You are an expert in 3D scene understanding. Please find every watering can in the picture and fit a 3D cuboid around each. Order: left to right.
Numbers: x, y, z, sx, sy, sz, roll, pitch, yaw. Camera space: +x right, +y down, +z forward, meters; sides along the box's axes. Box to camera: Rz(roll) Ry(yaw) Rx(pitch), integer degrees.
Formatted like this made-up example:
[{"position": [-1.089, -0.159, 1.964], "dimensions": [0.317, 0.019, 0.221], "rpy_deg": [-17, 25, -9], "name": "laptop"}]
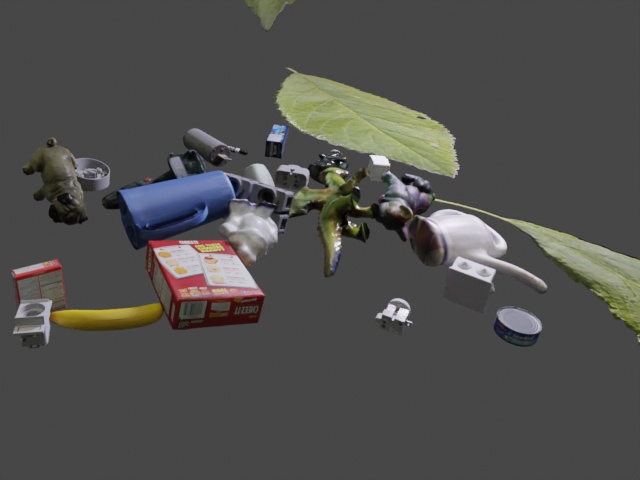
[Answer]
[{"position": [0.347, 0.019, 1.207], "dimensions": [0.225, 0.102, 0.354], "rpy_deg": [-4, 32, -19], "name": "watering can"}]

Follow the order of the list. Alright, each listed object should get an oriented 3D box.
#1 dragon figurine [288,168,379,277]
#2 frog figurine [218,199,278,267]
[{"position": [0.004, -0.065, 1.295], "dimensions": [0.242, 0.120, 0.419], "rpy_deg": [-2, 40, 32], "name": "dragon figurine"}, {"position": [-0.156, -0.002, 1.138], "dimensions": [0.136, 0.121, 0.163], "rpy_deg": [24, 47, -38], "name": "frog figurine"}]
